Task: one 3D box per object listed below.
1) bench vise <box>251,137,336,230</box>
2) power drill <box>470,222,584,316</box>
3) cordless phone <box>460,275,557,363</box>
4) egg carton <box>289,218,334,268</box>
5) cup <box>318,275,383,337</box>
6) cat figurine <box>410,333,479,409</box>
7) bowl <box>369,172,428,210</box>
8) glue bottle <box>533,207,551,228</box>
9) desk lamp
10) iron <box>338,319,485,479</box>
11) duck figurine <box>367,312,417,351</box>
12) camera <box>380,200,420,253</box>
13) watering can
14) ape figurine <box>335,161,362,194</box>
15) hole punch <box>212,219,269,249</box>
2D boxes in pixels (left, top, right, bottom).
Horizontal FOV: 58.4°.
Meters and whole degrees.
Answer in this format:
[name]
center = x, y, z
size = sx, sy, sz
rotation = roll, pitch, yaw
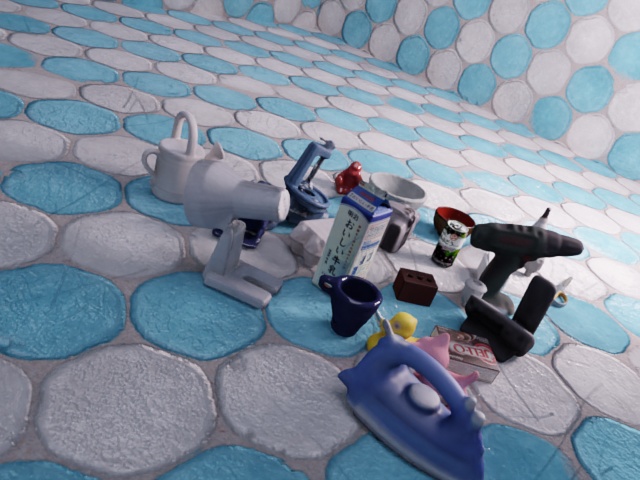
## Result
[bench vise]
center = -0.051, -0.119, 1.247
size = 0.208, 0.220, 0.121
rotation = -8, 38, -41
[power drill]
center = 0.421, 0.056, 1.244
size = 0.229, 0.208, 0.075
rotation = 18, 28, -3
[cordless phone]
center = 0.366, 0.128, 1.107
size = 0.147, 0.185, 0.094
rotation = 35, 32, 28
[egg carton]
center = 0.011, 0.004, 1.227
size = 0.151, 0.069, 0.107
rotation = -9, 39, -41
[cup]
center = 0.042, 0.118, 1.016
size = 0.117, 0.095, 0.092
rotation = 24, 28, 9
[cat figurine]
center = 0.193, 0.208, 0.926
size = 0.127, 0.118, 0.067
rotation = 26, 29, 12
[bowl]
center = 0.202, -0.116, 1.556
size = 0.167, 0.075, 0.167
rotation = 15, 28, -8
[glue bottle]
center = 0.554, -0.009, 1.480
size = 0.078, 0.173, 0.037
rotation = 9, 30, -19
[desk lamp]
center = -0.146, -0.020, 1.018
size = 0.203, 0.213, 0.118
rotation = 23, 28, 8
[iron]
center = 0.156, 0.234, 0.831
size = 0.257, 0.141, 0.119
rotation = 36, 32, 28
[duck figurine]
center = 0.142, 0.167, 1.002
size = 0.105, 0.086, 0.077
rotation = 13, 28, -11
[camera]
center = 0.162, -0.055, 1.394
size = 0.136, 0.101, 0.143
rotation = 27, 29, 15
[watering can]
center = -0.294, -0.186, 1.241
size = 0.100, 0.194, 0.173
rotation = 32, 31, 23
[ape figurine]
center = 0.086, -0.173, 1.567
size = 0.077, 0.092, 0.076
rotation = 22, 28, 6
[hole punch]
center = -0.162, -0.049, 1.191
size = 0.108, 0.091, 0.101
rotation = 20, 28, 1
